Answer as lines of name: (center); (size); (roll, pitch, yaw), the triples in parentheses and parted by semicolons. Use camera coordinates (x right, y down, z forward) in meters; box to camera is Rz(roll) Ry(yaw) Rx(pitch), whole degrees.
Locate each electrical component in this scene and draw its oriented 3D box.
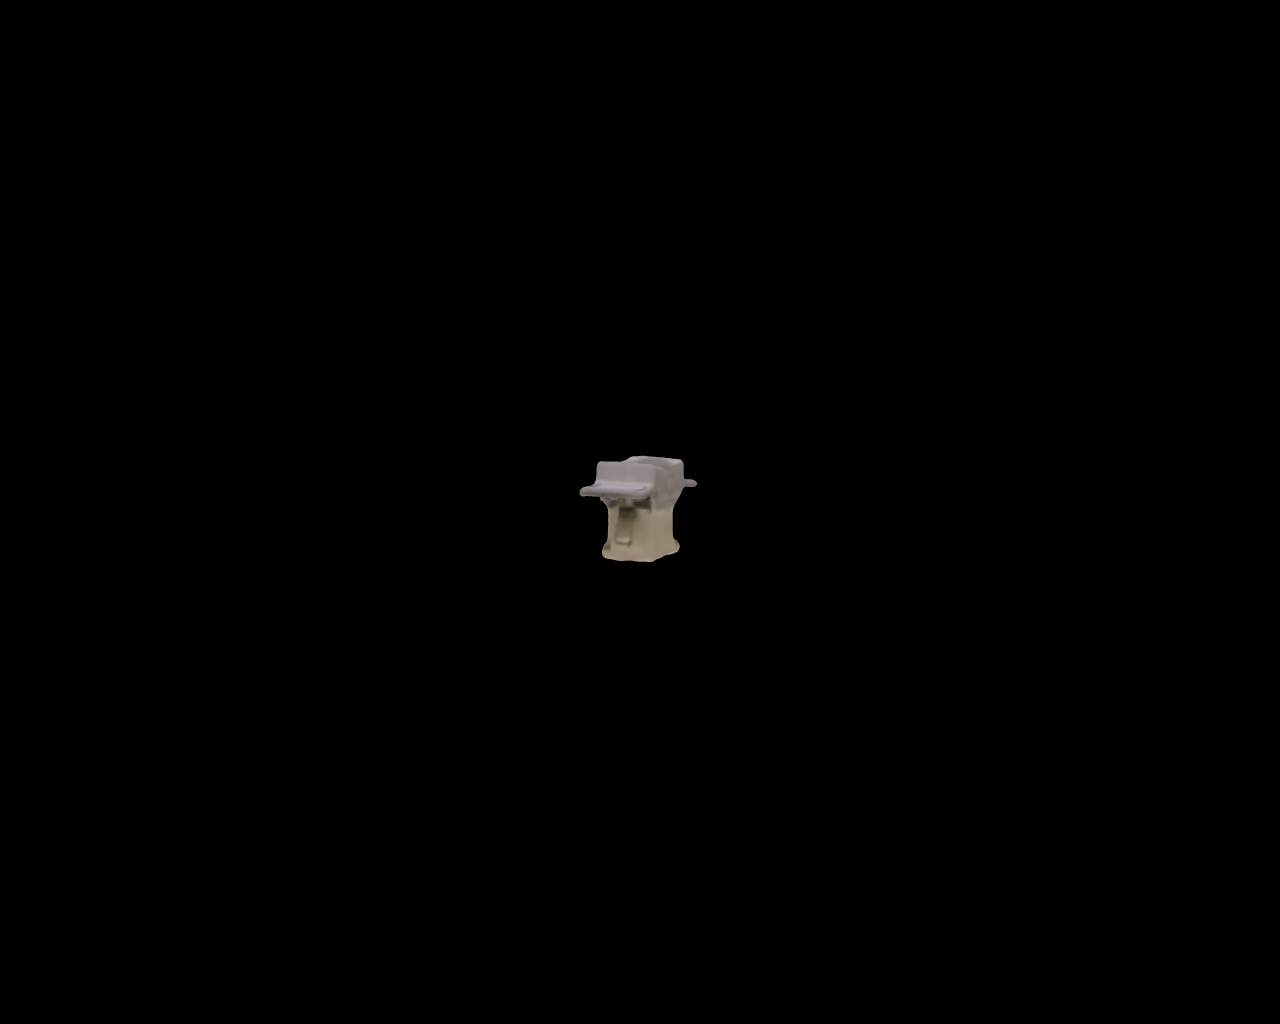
electrical component: (0.001, -0.003, 0.650); (0.042, 0.063, 0.081); (4, 8, 28)
